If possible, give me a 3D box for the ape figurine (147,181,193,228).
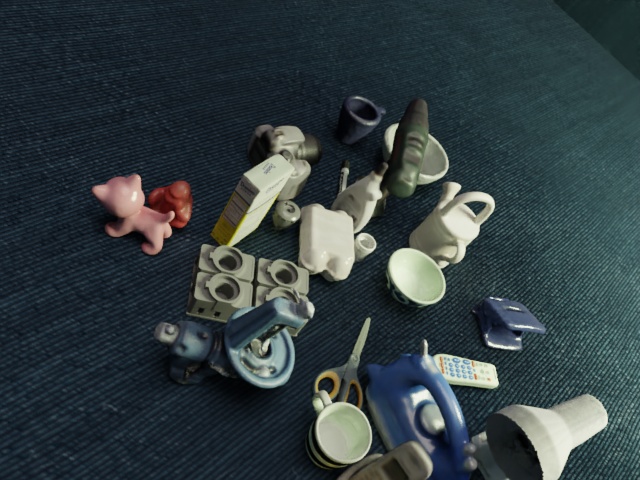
[{"bbox_3d":[-0.241,-0.065,0.952,0.076,0.092,0.077,-28,73,-41],"label":"ape figurine"}]

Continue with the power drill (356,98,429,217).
[{"bbox_3d":[0.148,-0.153,1.163,0.076,0.208,0.229,22,48,-13],"label":"power drill"}]

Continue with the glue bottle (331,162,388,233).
[{"bbox_3d":[0.085,-0.089,1.102,0.037,0.173,0.078,-27,72,-41],"label":"glue bottle"}]

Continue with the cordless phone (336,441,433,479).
[{"bbox_3d":[0.106,0.352,0.765,0.094,0.185,0.147,-26,71,-41],"label":"cordless phone"}]

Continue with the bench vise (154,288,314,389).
[{"bbox_3d":[-0.109,0.142,0.779,0.208,0.219,0.121,-2,57,-31],"label":"bench vise"}]

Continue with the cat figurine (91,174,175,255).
[{"bbox_3d":[-0.288,-0.050,0.895,0.128,0.117,0.067,25,47,-11],"label":"cat figurine"}]

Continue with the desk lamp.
[{"bbox_3d":[0.332,0.317,0.903,0.204,0.213,0.117,-9,61,-35],"label":"desk lamp"}]

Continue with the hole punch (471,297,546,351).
[{"bbox_3d":[0.373,0.156,1.135,0.109,0.091,0.101,10,52,-23],"label":"hole punch"}]

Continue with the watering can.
[{"bbox_3d":[0.267,-0.040,1.154,0.101,0.194,0.172,-6,59,-33],"label":"watering can"}]

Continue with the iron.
[{"bbox_3d":[0.177,0.286,0.887,0.119,0.141,0.258,-9,61,-34],"label":"iron"}]

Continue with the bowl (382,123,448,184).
[{"bbox_3d":[0.205,-0.185,1.313,0.168,0.074,0.167,16,50,-19],"label":"bowl"}]

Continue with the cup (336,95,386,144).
[{"bbox_3d":[0.087,-0.265,1.293,0.118,0.095,0.091,-13,63,-36],"label":"cup"}]

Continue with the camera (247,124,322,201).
[{"bbox_3d":[-0.053,-0.168,1.134,0.137,0.100,0.143,-13,63,-36],"label":"camera"}]

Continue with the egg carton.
[{"bbox_3d":[0.010,0.004,1.059,0.107,0.069,0.150,15,50,-20],"label":"egg carton"}]
